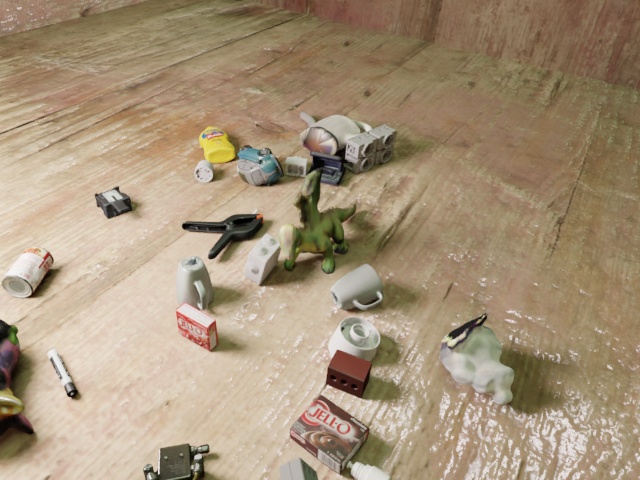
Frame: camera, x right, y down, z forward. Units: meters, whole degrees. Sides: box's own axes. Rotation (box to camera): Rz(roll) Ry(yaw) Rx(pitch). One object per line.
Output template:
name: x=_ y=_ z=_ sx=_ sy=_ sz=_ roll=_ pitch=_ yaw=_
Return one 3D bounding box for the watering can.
watering can: x=0.014 y=-0.378 z=1.791 sx=0.350 sy=0.102 sz=0.228 roll=19 pitch=39 yaw=34

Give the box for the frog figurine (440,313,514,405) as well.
frog figurine: x=0.323 y=0.249 z=1.035 sx=0.139 sy=0.121 sz=0.160 roll=-26 pitch=82 yaw=-46

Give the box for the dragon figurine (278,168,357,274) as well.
dragon figurine: x=0.004 y=-0.064 z=1.275 sx=0.122 sy=0.237 sz=0.419 roll=14 pitch=40 yaw=19
